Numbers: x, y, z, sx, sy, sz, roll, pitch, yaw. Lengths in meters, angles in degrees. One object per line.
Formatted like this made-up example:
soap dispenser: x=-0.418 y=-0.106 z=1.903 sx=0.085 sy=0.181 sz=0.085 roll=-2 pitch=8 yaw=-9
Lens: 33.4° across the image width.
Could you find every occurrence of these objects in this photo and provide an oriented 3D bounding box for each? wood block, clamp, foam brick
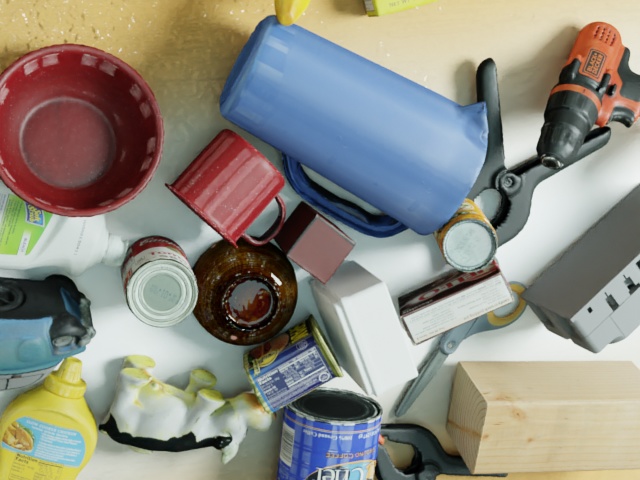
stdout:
wood block: x=0.253 y=0.189 z=1.148 sx=0.206 sy=0.091 sz=0.090 roll=1 pitch=114 yaw=-14
clamp: x=0.201 y=-0.064 z=1.113 sx=0.164 sy=0.036 sz=0.210 roll=20 pitch=99 yaw=-14
foam brick: x=-0.007 y=0.001 z=1.060 sx=0.053 sy=0.078 sz=0.051 roll=37 pitch=93 yaw=-16
clamp: x=0.112 y=0.264 z=1.163 sx=0.171 sy=0.039 sz=0.120 roll=30 pitch=78 yaw=-12

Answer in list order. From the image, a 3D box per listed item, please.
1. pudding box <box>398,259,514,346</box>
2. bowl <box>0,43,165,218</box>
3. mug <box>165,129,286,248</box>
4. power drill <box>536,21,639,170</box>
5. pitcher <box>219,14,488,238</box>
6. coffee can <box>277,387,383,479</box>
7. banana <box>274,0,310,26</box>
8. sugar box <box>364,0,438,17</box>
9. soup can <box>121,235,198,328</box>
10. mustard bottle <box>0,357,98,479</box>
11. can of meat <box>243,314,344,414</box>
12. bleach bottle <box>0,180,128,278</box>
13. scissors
pudding box: x=0.137 y=0.060 z=1.087 sx=0.113 sy=0.090 sz=0.039 roll=-27 pitch=96 yaw=7
bowl: x=-0.228 y=-0.096 z=0.984 sx=0.162 sy=0.055 sz=0.162 roll=3 pitch=80 yaw=-19
mug: x=-0.080 y=-0.045 z=1.029 sx=0.117 sy=0.093 sz=0.081 roll=44 pitch=85 yaw=-22
power drill: x=0.317 y=-0.115 z=1.059 sx=0.187 sy=0.057 sz=0.184 roll=26 pitch=64 yaw=1
pitcher: x=0.026 y=-0.106 z=1.026 sx=0.242 sy=0.145 sz=0.149 roll=27 pitch=83 yaw=-13
coffee can: x=0.007 y=0.235 z=1.102 sx=0.102 sy=0.103 sz=0.140 roll=4 pitch=101 yaw=-14
banana: x=-0.016 y=-0.284 z=0.989 sx=0.037 sy=0.069 sz=0.198 roll=8 pitch=81 yaw=10
sugar box: x=0.072 y=-0.312 z=1.025 sx=0.093 sy=0.048 sz=0.176 roll=-18 pitch=107 yaw=-9
soup can: x=-0.155 y=0.039 z=1.021 sx=0.068 sy=0.102 sz=0.068 roll=-3 pitch=103 yaw=-12
mustard bottle: x=-0.274 y=0.205 z=1.054 sx=0.096 sy=0.058 sz=0.192 roll=19 pitch=98 yaw=-12
can of meat: x=-0.028 y=0.124 z=1.068 sx=0.084 sy=0.102 sz=0.057 roll=-29 pitch=98 yaw=0
bleach bottle: x=-0.307 y=-0.012 z=0.997 sx=0.250 sy=0.068 sz=0.102 roll=16 pitch=95 yaw=-18
scissors: x=0.159 y=0.112 z=1.155 sx=0.096 sy=0.016 sz=0.202 roll=18 pitch=98 yaw=-16
